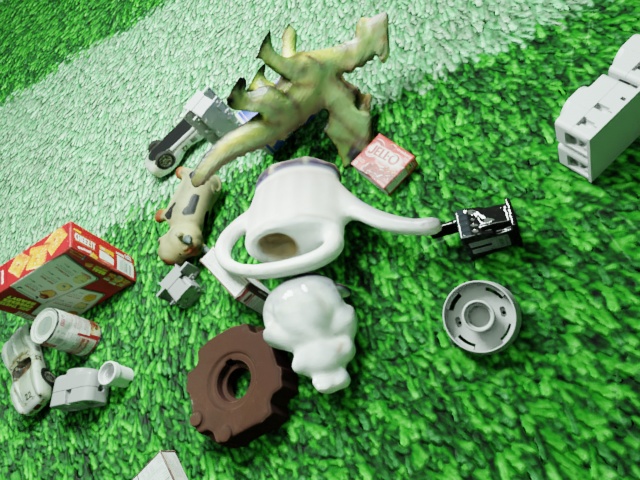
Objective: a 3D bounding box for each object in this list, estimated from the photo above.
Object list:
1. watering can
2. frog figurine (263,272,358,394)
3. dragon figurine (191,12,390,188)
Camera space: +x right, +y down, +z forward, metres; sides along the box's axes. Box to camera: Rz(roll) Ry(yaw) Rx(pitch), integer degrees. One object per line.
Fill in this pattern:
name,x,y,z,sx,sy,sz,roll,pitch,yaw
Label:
watering can,0.002,-0.040,0.802,0.347,0.102,0.230,-12,42,12
frog figurine,-0.014,0.132,0.728,0.137,0.120,0.163,-6,48,4
dragon figurine,-0.021,-0.214,0.874,0.242,0.123,0.408,31,98,-6
